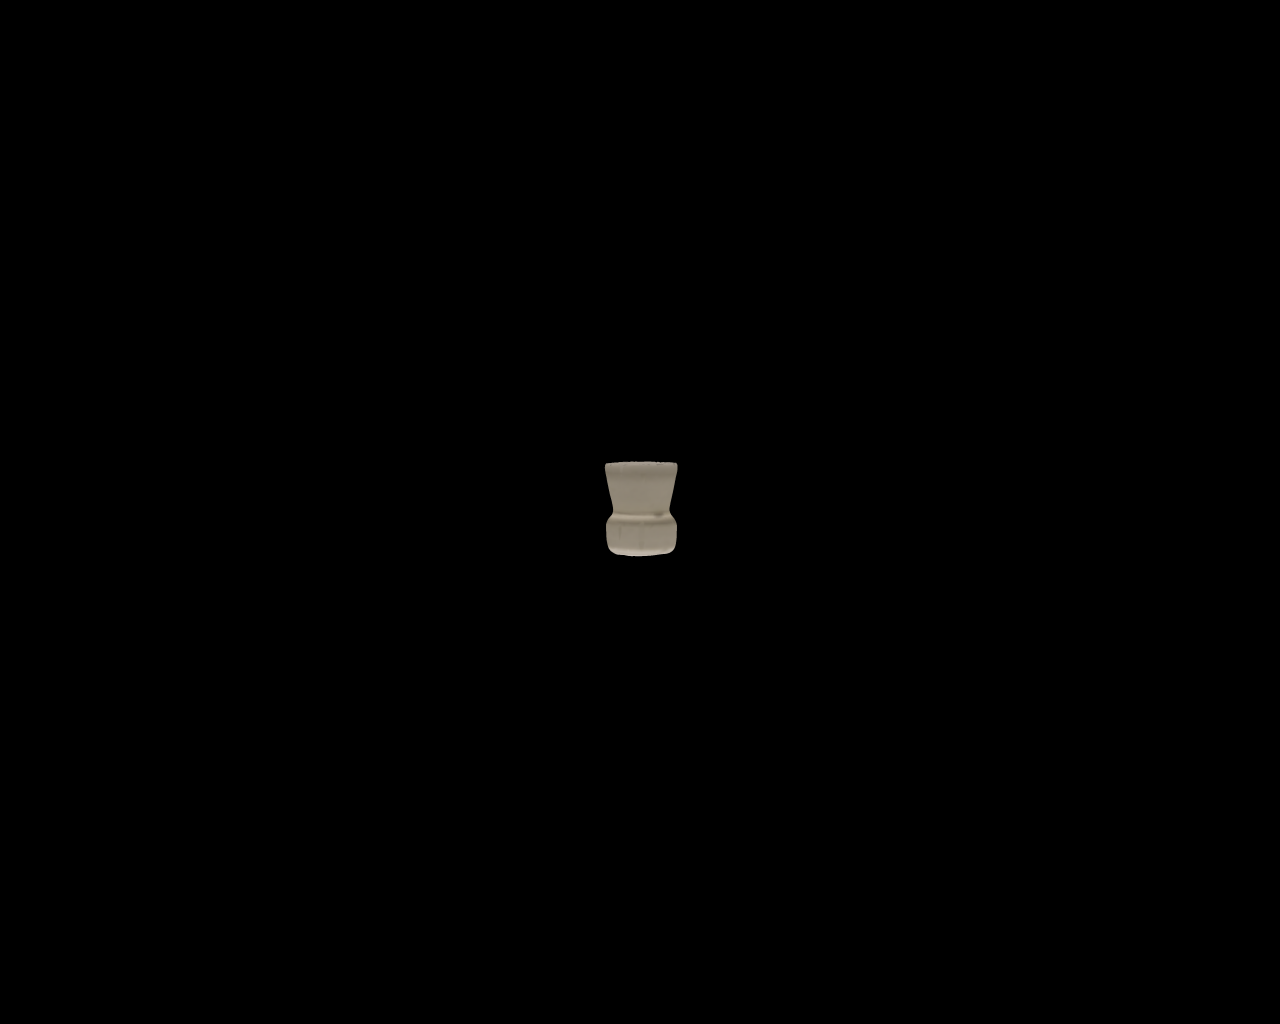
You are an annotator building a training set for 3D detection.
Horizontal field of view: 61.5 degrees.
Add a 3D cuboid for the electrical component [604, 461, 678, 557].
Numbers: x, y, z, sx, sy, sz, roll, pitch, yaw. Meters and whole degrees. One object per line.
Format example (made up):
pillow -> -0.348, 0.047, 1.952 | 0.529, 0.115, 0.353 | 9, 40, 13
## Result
electrical component -> 0.001, -0.003, 0.650 | 0.045, 0.055, 0.045 | 0, 4, 0
